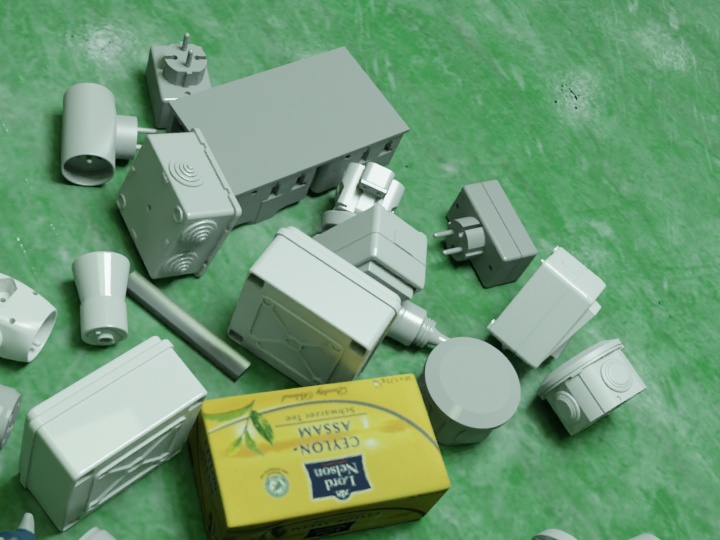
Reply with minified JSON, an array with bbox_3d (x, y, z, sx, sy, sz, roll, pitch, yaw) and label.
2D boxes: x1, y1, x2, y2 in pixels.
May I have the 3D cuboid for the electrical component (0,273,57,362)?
[{"bbox_3d":[-0.272,0.042,0.772,0.077,0.043,0.079,26,40,-1],"label":"electrical component"}]

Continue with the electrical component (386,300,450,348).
[{"bbox_3d":[0.047,0.048,0.893,0.061,0.035,0.035,29,53,-2],"label":"electrical component"}]

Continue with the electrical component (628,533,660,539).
[{"bbox_3d":[0.206,0.232,0.813,0.047,0.055,0.055,-11,62,-22],"label":"electrical component"}]

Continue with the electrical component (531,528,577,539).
[{"bbox_3d":[0.138,0.228,0.789,0.078,0.058,0.057,44,57,12],"label":"electrical component"}]

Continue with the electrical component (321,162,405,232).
[{"bbox_3d":[0.001,-0.051,0.923,0.058,0.078,0.057,24,71,-4],"label":"electrical component"}]

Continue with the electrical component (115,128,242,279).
[{"bbox_3d":[-0.147,-0.051,0.852,0.048,0.099,0.099,-9,60,-39],"label":"electrical component"}]

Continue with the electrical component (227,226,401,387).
[{"bbox_3d":[-0.037,0.037,0.824,0.109,0.108,0.056,33,55,4],"label":"electrical component"}]

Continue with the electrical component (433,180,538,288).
[{"bbox_3d":[0.101,-0.029,0.957,0.076,0.047,0.083,-12,62,-26],"label":"electrical component"}]

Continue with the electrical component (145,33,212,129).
[{"bbox_3d":[-0.156,-0.173,0.944,0.047,0.076,0.065,-4,59,-22],"label":"electrical component"}]

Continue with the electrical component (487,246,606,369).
[{"bbox_3d":[0.156,0.038,0.906,0.061,0.096,0.062,40,25,10],"label":"electrical component"}]

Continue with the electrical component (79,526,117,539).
[{"bbox_3d":[-0.166,0.202,0.706,0.055,0.045,0.045,38,53,8],"label":"electrical component"}]

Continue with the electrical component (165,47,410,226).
[{"bbox_3d":[-0.066,-0.116,0.948,0.186,0.060,0.105,-24,68,-31],"label":"electrical component"}]

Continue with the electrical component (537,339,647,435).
[{"bbox_3d":[0.190,0.096,0.884,0.080,0.080,0.051,-23,73,-31],"label":"electrical component"}]

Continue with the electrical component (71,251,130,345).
[{"bbox_3d":[-0.196,0.024,0.819,0.044,0.044,0.065,0,62,-20],"label":"electrical component"}]

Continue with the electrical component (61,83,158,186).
[{"bbox_3d":[-0.210,-0.112,0.904,0.079,0.043,0.077,3,56,-18],"label":"electrical component"}]

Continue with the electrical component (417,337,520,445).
[{"bbox_3d":[0.083,0.098,0.861,0.080,0.051,0.080,9,55,-14],"label":"electrical component"}]

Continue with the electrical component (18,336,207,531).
[{"bbox_3d":[-0.169,0.111,0.727,0.109,0.108,0.056,-33,75,-34],"label":"electrical component"}]

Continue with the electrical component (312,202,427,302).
[{"bbox_3d":[0.000,0.000,0.876,0.062,0.096,0.061,34,46,-34],"label":"electrical component"}]

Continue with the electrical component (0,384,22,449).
[{"bbox_3d":[-0.267,0.096,0.742,0.055,0.045,0.045,18,53,-8],"label":"electrical component"}]
